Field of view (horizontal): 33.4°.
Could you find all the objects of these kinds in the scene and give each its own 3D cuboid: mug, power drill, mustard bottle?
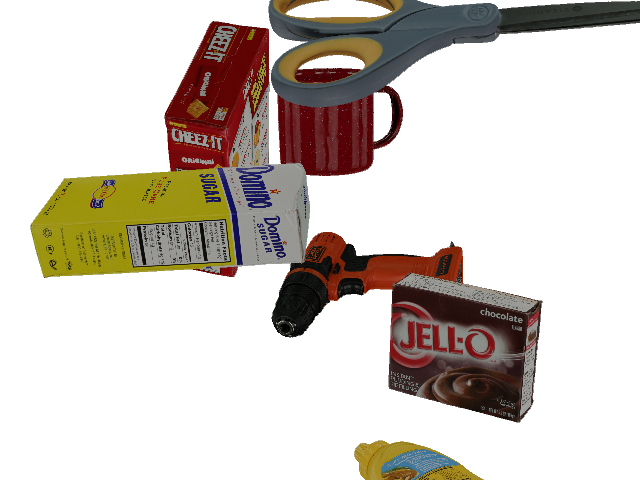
[{"bbox_3d":[0.016,-0.104,0.923,0.117,0.081,0.093,-7,16,-20],"label":"mug"},{"bbox_3d":[0.053,0.050,1.140,0.188,0.057,0.184,5,31,15],"label":"power drill"},{"bbox_3d":[0.098,0.230,0.970,0.096,0.058,0.192,-14,24,-36],"label":"mustard bottle"}]

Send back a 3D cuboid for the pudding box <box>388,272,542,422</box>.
[{"bbox_3d":[0.109,0.080,0.819,0.114,0.090,0.039,10,22,26],"label":"pudding box"}]

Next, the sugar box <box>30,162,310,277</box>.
[{"bbox_3d":[-0.097,-0.016,0.727,0.176,0.048,0.093,-6,24,4],"label":"sugar box"}]

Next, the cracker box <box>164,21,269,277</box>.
[{"bbox_3d":[-0.104,-0.094,1.120,0.072,0.164,0.214,10,-43,7],"label":"cracker box"}]

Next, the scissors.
[{"bbox_3d":[0.063,-0.092,0.505,0.202,0.096,0.016,10,-39,20],"label":"scissors"}]
